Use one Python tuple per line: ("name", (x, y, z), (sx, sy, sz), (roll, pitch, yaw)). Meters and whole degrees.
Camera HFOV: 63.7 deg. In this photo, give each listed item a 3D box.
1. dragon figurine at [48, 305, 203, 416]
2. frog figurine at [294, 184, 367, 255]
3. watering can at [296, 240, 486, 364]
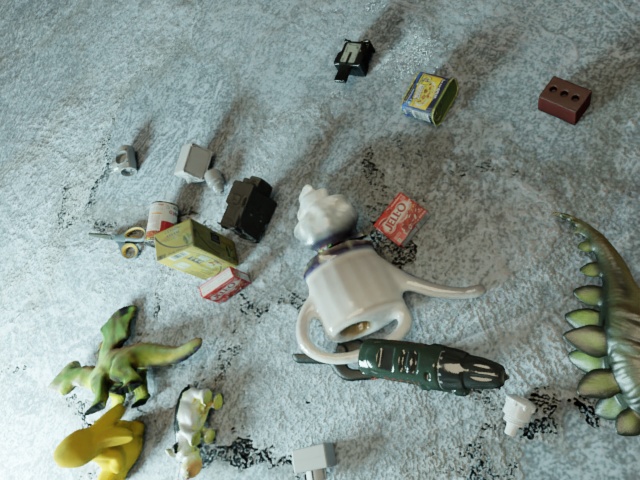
("dragon figurine", (-0.439, 0.249, 1.149), (0.409, 0.120, 0.248), (-34, -127, 7))
("frog figurine", (0.003, -0.053, 1.057), (0.135, 0.123, 0.161), (-36, -109, 30))
("watering can", (0.108, 0.094, 0.965), (0.348, 0.102, 0.229), (-23, -123, -4))
